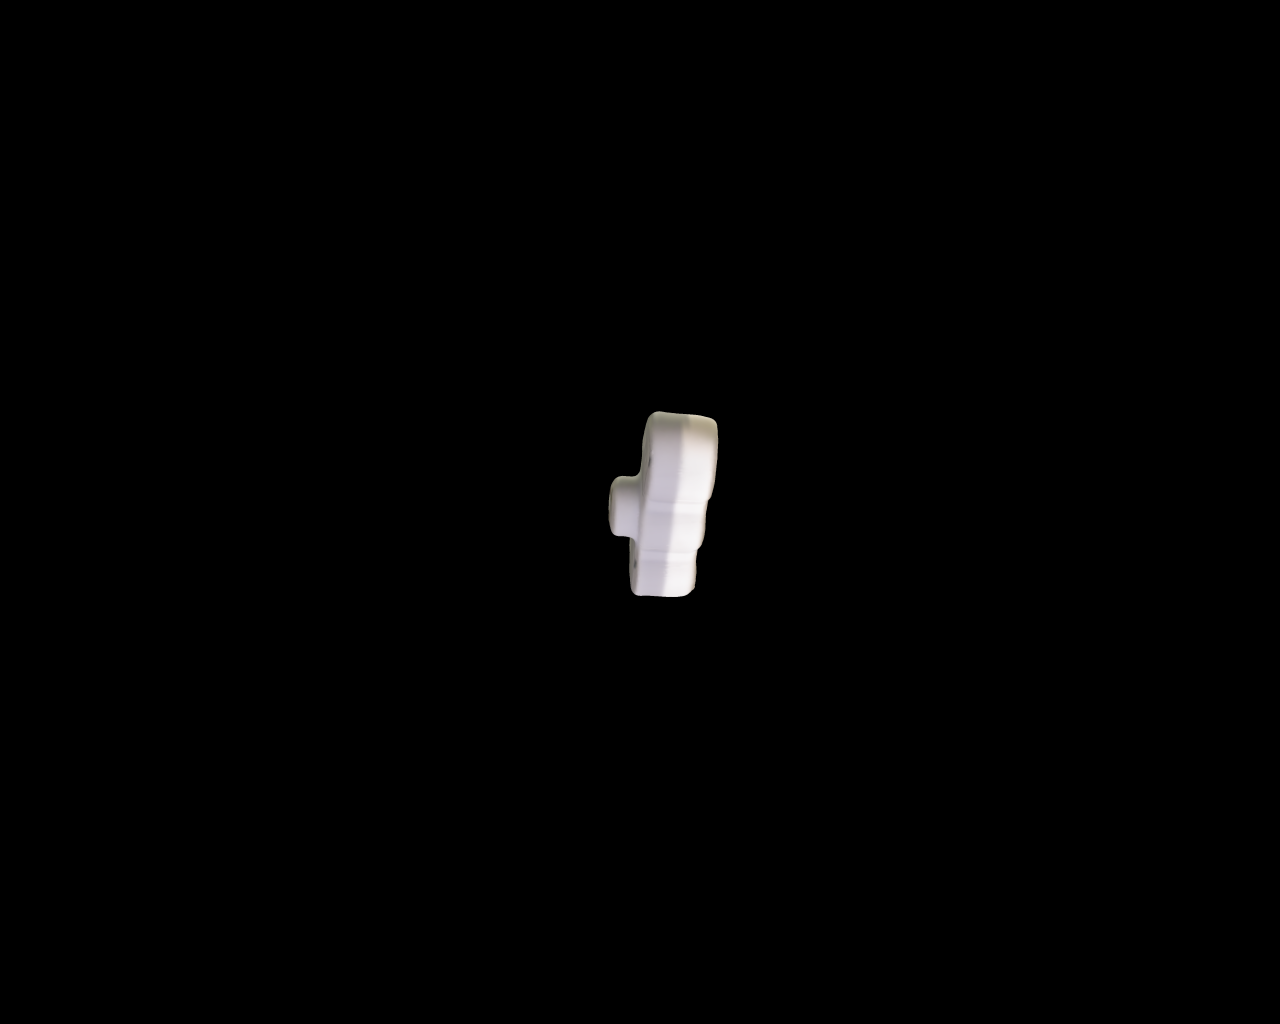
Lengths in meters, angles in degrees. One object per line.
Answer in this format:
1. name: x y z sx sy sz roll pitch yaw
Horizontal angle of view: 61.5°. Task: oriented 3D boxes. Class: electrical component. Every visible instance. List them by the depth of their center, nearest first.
1. electrical component: 0.001 -0.003 0.650 0.074 0.052 0.138 4 -43 -4
